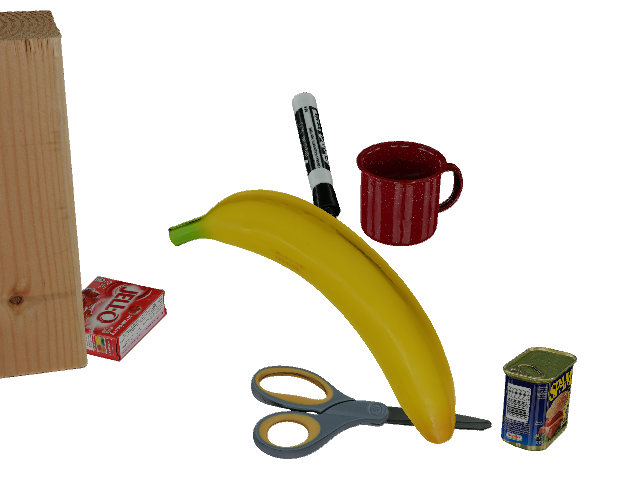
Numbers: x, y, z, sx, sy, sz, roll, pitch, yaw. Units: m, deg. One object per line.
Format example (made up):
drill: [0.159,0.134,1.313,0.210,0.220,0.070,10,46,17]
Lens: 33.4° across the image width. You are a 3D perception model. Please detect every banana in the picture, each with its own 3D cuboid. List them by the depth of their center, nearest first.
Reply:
banana: [0.012,0.031,0.593,0.198,0.070,0.037,39,33,0]

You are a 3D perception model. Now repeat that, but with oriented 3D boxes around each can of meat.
can of meat: [0.236,0.172,1.162,0.058,0.084,0.101,11,16,31]

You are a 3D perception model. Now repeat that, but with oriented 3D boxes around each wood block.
wood block: [-0.198,-0.028,0.648,0.090,0.206,0.090,-6,23,-16]

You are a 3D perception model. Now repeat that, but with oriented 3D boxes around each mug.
mug: [0.094,-0.050,1.118,0.117,0.081,0.093,-11,33,-18]

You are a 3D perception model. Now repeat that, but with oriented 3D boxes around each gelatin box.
gelatin box: [-0.195,0.070,0.983,0.073,0.030,0.089,11,31,20]

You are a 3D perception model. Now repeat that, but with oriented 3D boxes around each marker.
marker: [-0.003,-0.062,0.795,0.020,0.121,0.020,-7,-38,-6]

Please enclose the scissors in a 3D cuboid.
scissors: [0.033,0.155,0.875,0.202,0.016,0.096,16,46,11]
